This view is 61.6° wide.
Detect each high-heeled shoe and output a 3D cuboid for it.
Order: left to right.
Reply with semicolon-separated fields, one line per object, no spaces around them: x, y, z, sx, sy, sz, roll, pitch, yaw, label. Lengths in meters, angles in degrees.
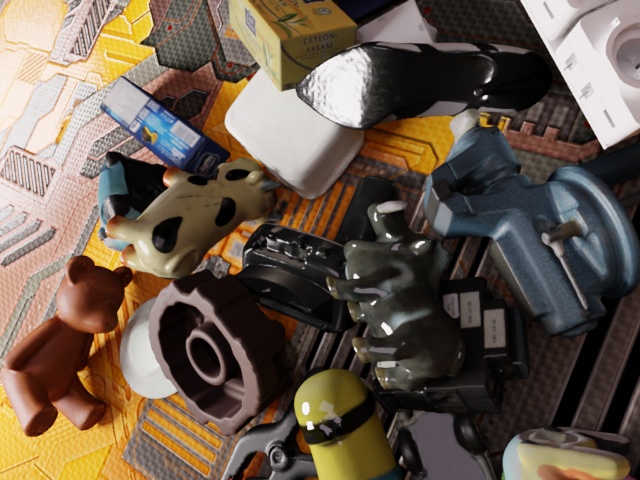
0.106;-0.168;0.564;0.249;0.145;0.086;14;119;34;high-heeled shoe

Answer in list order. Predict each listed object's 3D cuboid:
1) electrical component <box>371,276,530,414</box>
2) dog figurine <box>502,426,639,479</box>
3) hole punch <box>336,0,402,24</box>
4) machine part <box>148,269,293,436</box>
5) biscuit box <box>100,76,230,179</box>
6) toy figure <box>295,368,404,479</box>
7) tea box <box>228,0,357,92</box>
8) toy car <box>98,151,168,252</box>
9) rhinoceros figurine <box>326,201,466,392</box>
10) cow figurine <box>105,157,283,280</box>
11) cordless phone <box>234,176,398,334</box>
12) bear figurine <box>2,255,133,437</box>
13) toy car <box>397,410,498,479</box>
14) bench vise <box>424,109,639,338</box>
0.119;0.097;0.493;0.134;0.058;0.115;-9;50;27;electrical component
0.237;0.258;0.392;0.192;0.108;0.219;-5;77;23;dog figurine
0.048;-0.346;0.650;0.142;0.092;0.116;-24;64;22;hole punch
-0.110;0.118;0.575;0.180;0.056;0.179;17;118;34;machine part
-0.215;-0.150;0.736;0.203;0.062;0.059;38;94;28;biscuit box
0.034;0.204;0.481;0.082;0.089;0.180;-16;69;-3;toy figure
-0.038;-0.255;0.640;0.098;0.068;0.170;-20;52;-19;tea box
-0.245;-0.036;0.701;0.103;0.109;0.162;-50;52;26;toy car
0.069;0.039;0.482;0.112;0.073;0.190;-26;42;13;rhinoceros figurine
-0.127;-0.032;0.615;0.127;0.085;0.195;22;48;19;cow figurine
-0.002;-0.002;0.599;0.147;0.088;0.184;17;73;29;cordless phone
-0.301;0.127;0.677;0.132;0.120;0.196;39;90;24;bear figurine
0.129;0.236;0.475;0.073;0.056;0.202;-25;64;12;toy car
0.222;-0.039;0.475;0.241;0.128;0.224;-21;57;-3;bench vise
